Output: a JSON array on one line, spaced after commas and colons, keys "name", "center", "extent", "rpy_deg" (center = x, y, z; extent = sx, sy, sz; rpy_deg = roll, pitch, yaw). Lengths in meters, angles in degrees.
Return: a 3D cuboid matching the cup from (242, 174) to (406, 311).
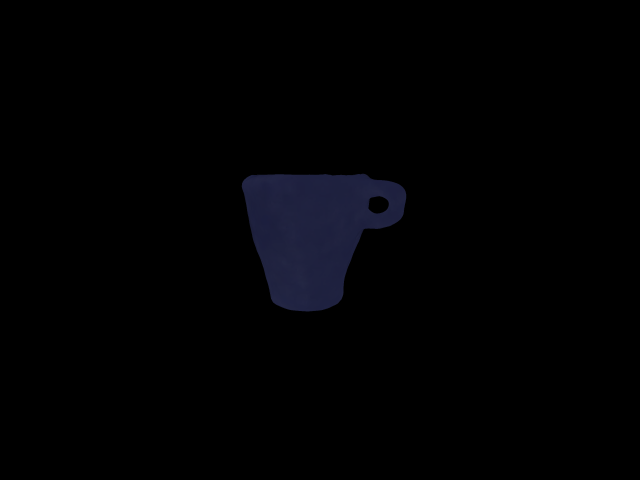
[{"name": "cup", "center": [0.004, 0.001, 0.400], "extent": [0.117, 0.095, 0.092], "rpy_deg": [3, 7, 26]}]
